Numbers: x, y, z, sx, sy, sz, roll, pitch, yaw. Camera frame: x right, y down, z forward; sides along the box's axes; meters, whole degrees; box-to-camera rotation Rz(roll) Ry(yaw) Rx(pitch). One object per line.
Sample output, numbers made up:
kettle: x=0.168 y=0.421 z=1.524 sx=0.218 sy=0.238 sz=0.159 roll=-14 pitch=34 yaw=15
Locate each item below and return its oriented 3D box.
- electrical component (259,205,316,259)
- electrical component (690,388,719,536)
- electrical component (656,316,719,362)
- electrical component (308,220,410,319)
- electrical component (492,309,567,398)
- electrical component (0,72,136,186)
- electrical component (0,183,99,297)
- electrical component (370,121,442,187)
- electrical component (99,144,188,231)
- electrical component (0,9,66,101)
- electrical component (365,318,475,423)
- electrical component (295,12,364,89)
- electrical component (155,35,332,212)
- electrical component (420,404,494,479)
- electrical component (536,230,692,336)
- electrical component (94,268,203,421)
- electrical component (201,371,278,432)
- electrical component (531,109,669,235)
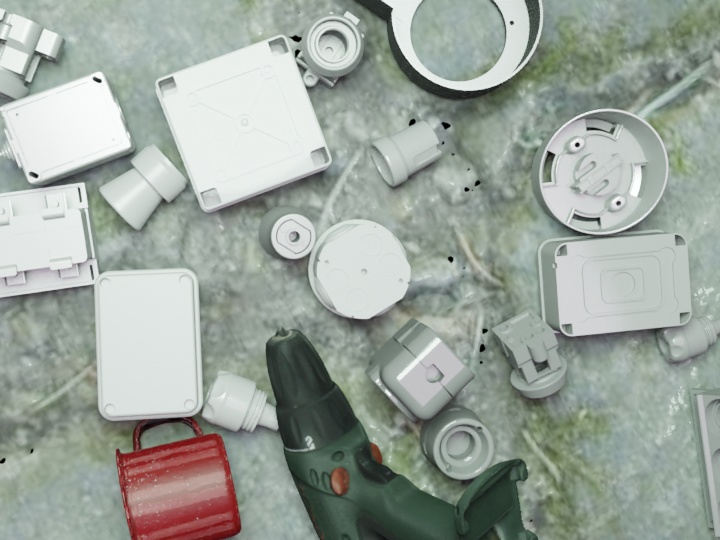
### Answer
electrical component: x=-0.055 y=-0.028 z=0.842 sx=0.044 sy=0.065 sz=0.044 roll=-1 pitch=95 yaw=-10
electrical component: x=0.326 y=0.157 z=0.897 sx=0.063 sy=0.079 sz=0.121 roll=-12 pitch=95 yaw=-35
electrical component: x=0.283 y=0.054 z=0.904 sx=0.061 sy=0.035 sz=0.035 roll=-18 pitch=95 yaw=-9
electrical component: x=0.000 y=0.000 z=0.857 sx=0.080 sy=0.051 sz=0.080 roll=0 pitch=93 yaw=-7
electrical component: x=0.140 y=0.070 z=0.876 sx=0.048 sy=0.066 sz=0.055 roll=-28 pitch=116 yaw=-5
electrical component: x=-0.226 y=-0.104 z=0.818 sx=0.096 sy=0.061 sz=0.061 roll=-21 pitch=96 yaw=-5
electrical component: x=-0.266 y=-0.019 z=0.817 sx=0.121 sy=0.063 sz=0.078 roll=-8 pitch=94 yaw=-7
electrical component: x=0.037 y=-0.094 z=0.863 sx=0.046 sy=0.040 sz=0.040 roll=-29 pitch=96 yaw=-10
electrical component: x=-0.167 y=-0.065 z=0.836 sx=0.055 sy=0.045 sz=0.045 roll=-43 pitch=97 yaw=-3
electrical component: x=-0.271 y=-0.162 z=0.811 sx=0.078 sy=0.058 sz=0.057 roll=21 pitch=88 yaw=-8
electrical component: x=0.044 y=0.080 z=0.845 sx=0.059 sy=0.095 sz=0.053 roll=-43 pitch=97 yaw=-3
electrical component: x=-0.023 y=-0.173 z=0.842 sx=0.048 sy=0.055 sz=0.066 roll=34 pitch=89 yaw=-7
electrical component: x=-0.090 y=-0.113 z=0.837 sx=0.109 sy=0.056 sz=0.108 roll=-21 pitch=96 yaw=-5
electrical component: x=0.080 y=0.141 z=0.877 sx=0.055 sy=0.047 sz=0.055 roll=0 pitch=93 yaw=-7
electrical component: x=0.206 y=0.010 z=0.880 sx=0.113 sy=0.057 sz=0.078 roll=-5 pitch=94 yaw=-7
electrical component: x=-0.162 y=0.057 z=0.831 sx=0.078 sy=0.057 sz=0.113 roll=-2 pitch=87 yaw=-7
electrical component: x=-0.092 y=0.109 z=0.856 sx=0.062 sy=0.043 sz=0.043 roll=23 pitch=90 yaw=-9
electrical component: x=0.190 y=-0.078 z=0.870 sx=0.099 sy=0.064 sz=0.099 roll=0 pitch=94 yaw=-7
